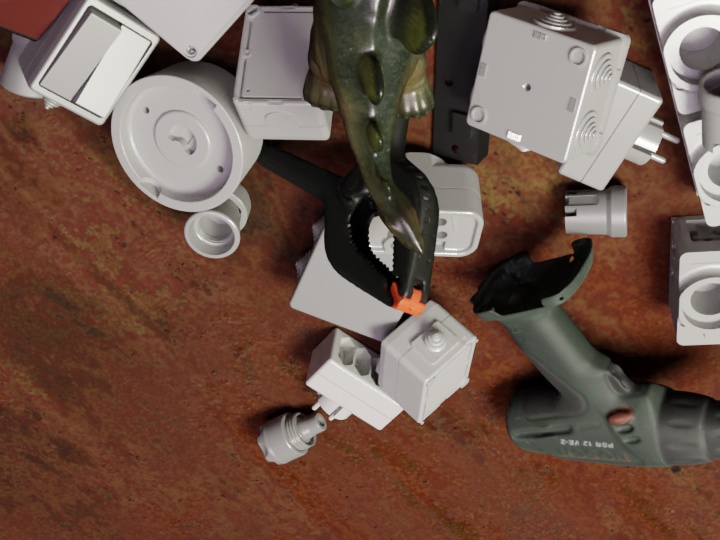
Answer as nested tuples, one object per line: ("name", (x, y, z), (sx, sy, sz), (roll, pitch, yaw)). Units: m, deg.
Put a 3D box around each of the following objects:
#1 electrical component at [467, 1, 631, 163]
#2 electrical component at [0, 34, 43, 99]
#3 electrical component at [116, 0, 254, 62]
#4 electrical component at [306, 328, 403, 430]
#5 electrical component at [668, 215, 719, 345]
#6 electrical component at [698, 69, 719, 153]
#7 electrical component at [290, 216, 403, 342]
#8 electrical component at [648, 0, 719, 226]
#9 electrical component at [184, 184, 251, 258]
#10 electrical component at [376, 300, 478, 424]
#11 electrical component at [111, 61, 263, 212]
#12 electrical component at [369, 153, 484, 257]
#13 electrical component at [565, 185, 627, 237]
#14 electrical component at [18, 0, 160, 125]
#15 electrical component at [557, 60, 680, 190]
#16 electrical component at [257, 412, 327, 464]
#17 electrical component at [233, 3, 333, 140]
("electrical component", (0.127, -0.130, 0.744), (0.100, 0.048, 0.099), (28, 122, 30))
("electrical component", (-0.242, -0.166, 0.801), (0.044, 0.044, 0.065), (16, 121, -4))
("electrical component", (-0.119, -0.220, 0.737), (0.109, 0.056, 0.109), (39, 121, -19))
("electrical component", (-0.013, 0.108, 0.961), (0.083, 0.047, 0.075), (34, 122, -16))
("electrical component", (0.322, 0.008, 0.838), (0.150, 0.061, 0.089), (-3, 125, 9))
("electrical component", (0.243, -0.104, 0.708), (0.040, 0.040, 0.046), (-5, 130, 10))
("electrical component", (0.000, 0.000, 0.882), (0.100, 0.048, 0.099), (21, 125, -8))
("electrical component", (0.273, -0.128, 0.750), (0.105, 0.060, 0.186), (-15, 122, 17))
("electrical component", (-0.113, -0.043, 0.863), (0.045, 0.055, 0.045), (3, 125, 5))
("electrical component", (0.053, 0.071, 0.894), (0.061, 0.062, 0.096), (41, 155, 22))
("electrical component", (-0.125, -0.105, 0.812), (0.108, 0.060, 0.108), (10, 122, 17))
("electrical component", (0.043, -0.050, 0.826), (0.095, 0.059, 0.053), (2, 142, -4))
("electrical component", (0.183, -0.045, 0.833), (0.046, 0.040, 0.040), (0, 125, 14))
("electrical component", (-0.197, -0.150, 0.767), (0.062, 0.061, 0.096), (27, 106, -38))
("electrical component", (0.196, -0.101, 0.787), (0.076, 0.047, 0.083), (21, 125, -11))
("electrical component", (-0.061, 0.152, 1.001), (0.062, 0.043, 0.043), (-27, 118, 23))
("electrical component", (-0.050, -0.144, 0.768), (0.062, 0.096, 0.061), (2, 158, 8))
